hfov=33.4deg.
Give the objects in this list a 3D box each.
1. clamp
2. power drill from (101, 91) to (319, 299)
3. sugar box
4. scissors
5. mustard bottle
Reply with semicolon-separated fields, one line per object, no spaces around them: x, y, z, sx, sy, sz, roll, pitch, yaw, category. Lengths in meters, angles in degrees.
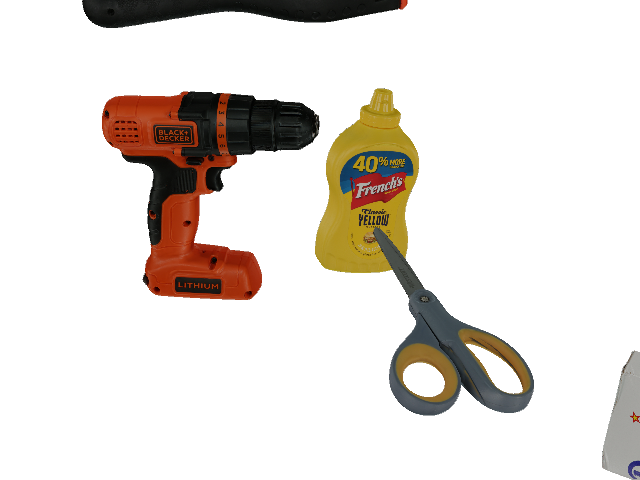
-0.041;-0.139;0.575;0.171;0.039;0.120;7;41;13;clamp
-0.092;-0.040;0.934;0.184;0.188;0.057;3;28;7;power drill
0.304;0.155;0.791;0.176;0.093;0.048;16;27;23;sugar box
0.057;0.052;0.705;0.096;0.016;0.202;-17;39;-28;scissors
0.052;-0.062;1.100;0.096;0.192;0.058;0;24;-16;mustard bottle
